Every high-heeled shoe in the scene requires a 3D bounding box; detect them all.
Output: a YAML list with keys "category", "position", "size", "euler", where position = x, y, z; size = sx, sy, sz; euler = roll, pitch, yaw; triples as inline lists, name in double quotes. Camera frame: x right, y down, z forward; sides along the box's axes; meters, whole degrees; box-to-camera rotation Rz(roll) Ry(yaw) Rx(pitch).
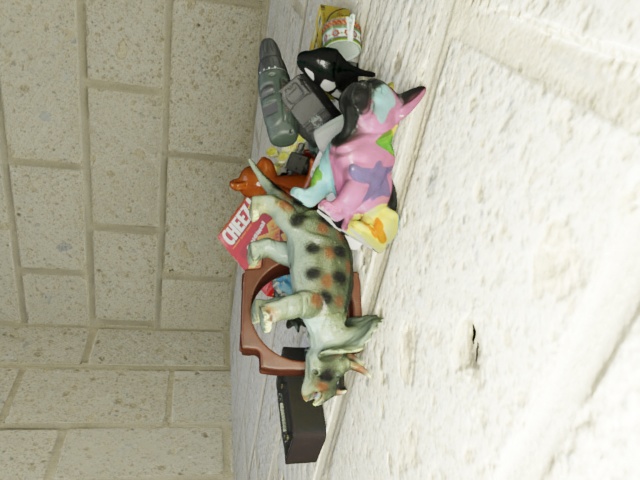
- category: "high-heeled shoe"
  position: [0.007, -0.302, 0.994]
  size: [0.249, 0.145, 0.086]
  euler: [-154, 69, -74]

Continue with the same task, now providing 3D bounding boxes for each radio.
- category: "radio"
  position: [-0.046, 0.358, 1.170]
  size: [0.230, 0.073, 0.131]
  euler: [-102, 21, -50]

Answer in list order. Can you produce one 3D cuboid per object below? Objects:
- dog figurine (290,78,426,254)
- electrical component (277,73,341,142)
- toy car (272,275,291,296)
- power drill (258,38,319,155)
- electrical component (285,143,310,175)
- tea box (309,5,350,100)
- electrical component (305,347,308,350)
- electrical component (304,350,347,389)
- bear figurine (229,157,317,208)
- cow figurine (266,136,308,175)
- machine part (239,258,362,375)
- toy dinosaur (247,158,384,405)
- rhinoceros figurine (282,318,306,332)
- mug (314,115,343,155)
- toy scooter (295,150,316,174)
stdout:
- category: "dog figurine"
  position: [0.076, -0.113, 0.749]
  size: [0.219, 0.191, 0.109]
  euler: [-56, 35, 1]
- category: "electrical component"
  position: [-0.014, -0.252, 1.000]
  size: [0.058, 0.114, 0.134]
  euler: [-33, 13, 19]
- category: "toy car"
  position: [-0.029, 0.089, 1.098]
  size: [0.103, 0.161, 0.109]
  euler: [-34, 44, 16]
- category: "power drill"
  position: [-0.048, -0.279, 1.113]
  size: [0.207, 0.086, 0.232]
  euler: [34, -135, -55]
- category: "electrical component"
  position: [-0.045, -0.168, 1.193]
  size: [0.063, 0.021, 0.094]
  euler: [24, 95, 42]
- category: "tea box"
  position: [0.016, -0.399, 1.154]
  size: [0.169, 0.068, 0.098]
  euler: [110, 160, -53]
- category: "electrical component"
  position: [0.000, 0.235, 1.075]
  size: [0.102, 0.045, 0.078]
  euler: [-122, 37, -68]
- category: "electrical component"
  position: [0.009, 0.217, 0.980]
  size: [0.048, 0.075, 0.119]
  euler: [135, 133, -70]
- category: "bear figurine"
  position: [-0.078, -0.132, 1.121]
  size: [0.120, 0.196, 0.131]
  euler: [-33, -38, -73]
- category: "cow figurine"
  position: [-0.085, -0.194, 1.334]
  size: [0.068, 0.167, 0.098]
  euler: [41, 176, 30]
- category: "machine part"
  position: [-0.033, 0.125, 0.908]
  size: [0.087, 0.201, 0.201]
  euler: [116, 155, -66]
- category: "toy dinosaur"
  position: [-0.013, 0.040, 0.832]
  size: [0.131, 0.192, 0.405]
  euler: [126, 142, -62]
- category: "rhinoceros figurine"
  position: [-0.046, 0.160, 1.259]
  size: [0.190, 0.073, 0.112]
  euler: [165, 98, -74]
- category: "mug"
  position: [0.062, -0.152, 0.834]
  size: [0.107, 0.109, 0.081]
  euler: [-31, 33, 20]
- category: "toy scooter"
  position: [-0.028, -0.153, 1.257]
  size: [0.184, 0.075, 0.135]
  euler: [-151, 66, -72]
